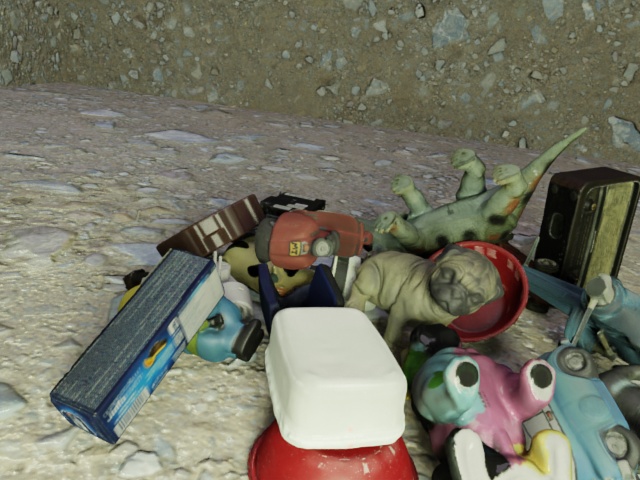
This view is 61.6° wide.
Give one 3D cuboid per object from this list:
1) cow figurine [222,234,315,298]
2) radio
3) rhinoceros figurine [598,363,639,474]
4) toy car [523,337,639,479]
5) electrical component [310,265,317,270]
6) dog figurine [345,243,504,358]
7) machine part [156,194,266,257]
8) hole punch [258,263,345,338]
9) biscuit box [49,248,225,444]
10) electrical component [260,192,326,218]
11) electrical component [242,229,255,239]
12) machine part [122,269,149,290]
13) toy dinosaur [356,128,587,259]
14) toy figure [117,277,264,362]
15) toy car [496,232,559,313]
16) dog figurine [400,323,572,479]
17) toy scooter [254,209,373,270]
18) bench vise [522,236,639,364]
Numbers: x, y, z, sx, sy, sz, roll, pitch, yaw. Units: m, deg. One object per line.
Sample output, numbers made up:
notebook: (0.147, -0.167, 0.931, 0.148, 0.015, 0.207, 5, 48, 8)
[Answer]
cow figurine: (-0.073, 0.052, 0.801, 0.195, 0.085, 0.127, 18, 25, 37)
radio: (0.441, -0.003, 0.903, 0.131, 0.229, 0.073, -4, 20, -20)
rhinoceros figurine: (0.355, 0.199, 0.554, 0.112, 0.073, 0.190, 1, 20, -18)
toy car: (0.240, 0.187, 0.534, 0.103, 0.109, 0.162, -16, 37, 9)
electrical component: (0.003, 0.064, 0.880, 0.094, 0.021, 0.063, 7, 21, 1)
dog figurine: (0.127, 0.042, 0.676, 0.121, 0.190, 0.172, -18, 61, -38)
machine part: (-0.170, -0.010, 0.860, 0.179, 0.056, 0.179, -29, 4, 2)
hole punch: (-0.034, 0.094, 0.651, 0.092, 0.115, 0.142, 6, 22, -19)
biscuit box: (-0.180, 0.101, 0.556, 0.063, 0.059, 0.203, 15, 48, 21)
electrical component: (-0.062, -0.054, 1.129, 0.115, 0.058, 0.134, 12, 22, 18)
electrical component: (-0.121, 0.002, 0.973, 0.075, 0.047, 0.119, 16, 21, 26)
machine part: (-0.214, 0.067, 0.744, 0.139, 0.084, 0.039, 3, 42, 33)
toy dinosaur: (0.221, -0.032, 0.851, 0.405, 0.192, 0.131, -15, 49, 22)
toy figure: (-0.161, 0.099, 0.653, 0.180, 0.082, 0.089, 19, 36, 18)
toy car: (0.340, 0.050, 0.928, 0.053, 0.089, 0.202, 2, 22, -12)
dog figurine: (0.133, 0.175, 0.527, 0.108, 0.191, 0.219, -1, -13, -12)
toy scooter: (-0.002, -0.002, 0.743, 0.135, 0.075, 0.184, 8, 12, 16)
bench vise: (0.352, 0.088, 0.727, 0.223, 0.128, 0.241, 23, 8, -39)
